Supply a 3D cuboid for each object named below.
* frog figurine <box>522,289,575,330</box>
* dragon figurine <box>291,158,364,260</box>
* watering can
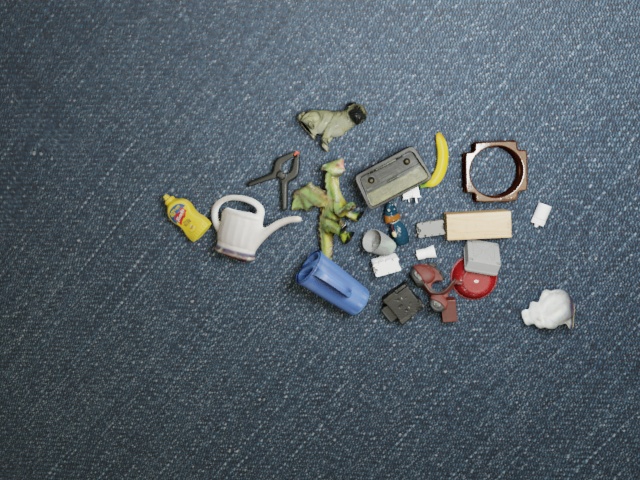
[{"bbox_3d":[0.763,0.232,1.729,0.159,0.120,0.140,1,64,14],"label":"frog figurine"},{"bbox_3d":[0.005,-0.090,1.788,0.245,0.123,0.404,35,113,19],"label":"dragon figurine"},{"bbox_3d":[-0.239,-0.031,1.783,0.349,0.104,0.223,16,97,22],"label":"watering can"}]
